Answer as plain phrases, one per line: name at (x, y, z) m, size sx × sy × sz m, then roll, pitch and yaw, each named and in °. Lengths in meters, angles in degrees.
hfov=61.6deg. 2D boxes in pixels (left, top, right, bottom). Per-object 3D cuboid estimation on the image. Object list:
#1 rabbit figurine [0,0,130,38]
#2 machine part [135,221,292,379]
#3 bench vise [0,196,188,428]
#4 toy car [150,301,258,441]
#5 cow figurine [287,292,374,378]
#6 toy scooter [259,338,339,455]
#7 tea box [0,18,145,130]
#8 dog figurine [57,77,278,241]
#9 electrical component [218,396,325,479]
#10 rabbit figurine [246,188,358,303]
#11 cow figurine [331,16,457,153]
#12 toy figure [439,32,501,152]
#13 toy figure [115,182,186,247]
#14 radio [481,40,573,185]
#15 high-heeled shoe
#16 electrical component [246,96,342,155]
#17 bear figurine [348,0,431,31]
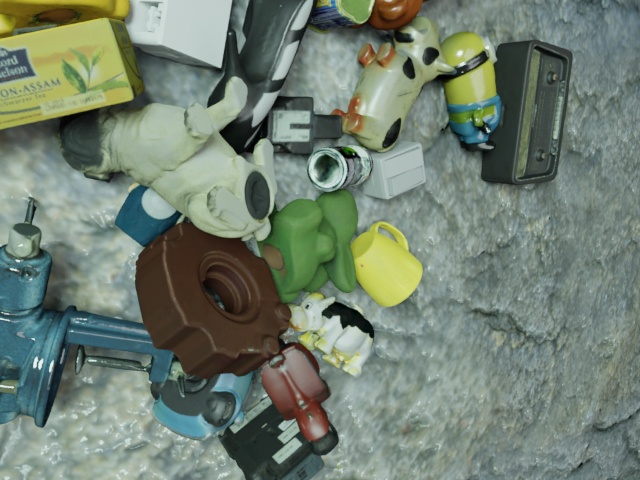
rabbit figurine at (-0.239, -0.273, 0.458) m, size 0.162 × 0.122 × 0.173 m, roll -22°, pitch 96°, yaw -23°
machine part at (-0.110, 0.061, 0.575) m, size 0.056 × 0.179 × 0.179 m, roll -37°, pitch 132°, yaw 27°
bench vise at (-0.245, 0.093, 0.531) m, size 0.240 × 0.129 × 0.223 m, roll 14°, pitch 102°, yaw -18°
toy car at (-0.127, 0.164, 0.668) m, size 0.161 × 0.109 × 0.102 m, roll -69°, pitch 154°, yaw -20°
cow figurine at (0.017, 0.119, 0.767) m, size 0.167 × 0.068 × 0.098 m, roll 46°, pitch 69°, yaw -37°
toy scooter at (-0.038, 0.170, 0.675) m, size 0.075 × 0.184 × 0.135 m, roll -31°, pitch 116°, yaw -6°
tea box at (-0.247, -0.138, 0.460) m, size 0.170 × 0.098 × 0.068 m, roll -16°, pitch 113°, yaw -7°
dog figurine at (-0.154, -0.065, 0.539) m, size 0.121 × 0.191 × 0.172 m, roll -44°, pitch 124°, yaw -58°
electrical component at (-0.057, 0.272, 0.715) m, size 0.115 × 0.134 × 0.058 m, roll -35°, pitch 120°, yaw -21°
rabbit figurine at (-0.001, -0.002, 0.695) m, size 0.170 × 0.121 × 0.159 m, roll -33°, pitch 113°, yaw -41°
cow figurine at (0.107, -0.213, 0.733) m, size 0.127 × 0.086 × 0.195 m, roll 25°, pitch 91°, yaw -39°
toy figure at (0.229, -0.223, 0.820) m, size 0.089 × 0.082 × 0.179 m, roll -25°, pitch 118°, yaw -30°
toy figure at (-0.160, -0.062, 0.602) m, size 0.154 × 0.058 × 0.064 m, roll -52°, pitch 135°, yaw -14°
radio at (0.353, -0.210, 0.913) m, size 0.131 × 0.073 × 0.229 m, roll -5°, pitch 105°, yaw -34°
high-heeled shoe at (-0.053, -0.213, 0.611) m, size 0.145 × 0.086 × 0.249 m, roll 92°, pitch 22°, yaw -49°
electrical component at (-0.032, -0.145, 0.675) m, size 0.119 × 0.048 × 0.074 m, roll -12°, pitch 110°, yaw -33°
bear figurine at (0.120, -0.351, 0.689) m, size 0.196 × 0.120 × 0.131 m, roll -26°, pitch 113°, yaw -22°
